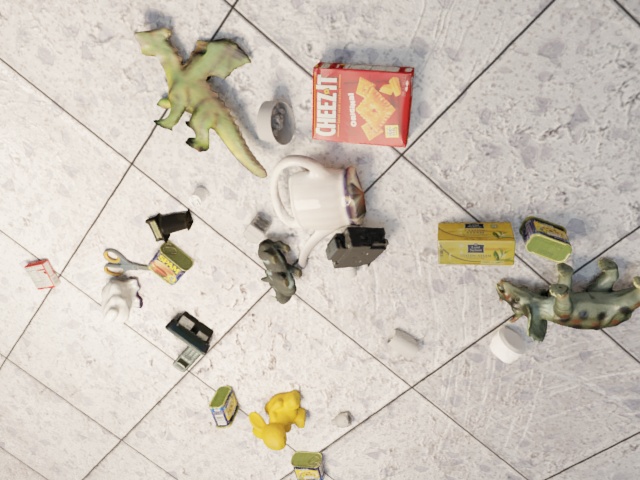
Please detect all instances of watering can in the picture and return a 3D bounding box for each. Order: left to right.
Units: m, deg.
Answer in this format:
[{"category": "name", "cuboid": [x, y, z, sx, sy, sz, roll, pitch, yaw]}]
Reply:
[{"category": "watering can", "cuboid": [0.004, -0.063, 1.256, 0.224, 0.106, 0.340, -3, 130, 14]}]

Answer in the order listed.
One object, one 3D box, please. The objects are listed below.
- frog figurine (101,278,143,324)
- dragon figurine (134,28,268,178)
[{"category": "frog figurine", "cuboid": [-0.593, 0.189, 1.487, 0.123, 0.162, 0.135, 26, 120, 0]}, {"category": "dragon figurine", "cuboid": [-0.247, -0.339, 1.178, 0.410, 0.124, 0.239, 31, 111, -4]}]
